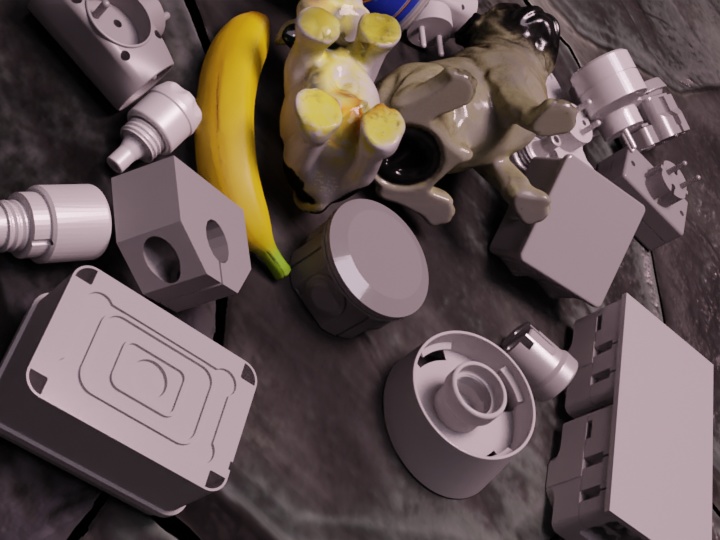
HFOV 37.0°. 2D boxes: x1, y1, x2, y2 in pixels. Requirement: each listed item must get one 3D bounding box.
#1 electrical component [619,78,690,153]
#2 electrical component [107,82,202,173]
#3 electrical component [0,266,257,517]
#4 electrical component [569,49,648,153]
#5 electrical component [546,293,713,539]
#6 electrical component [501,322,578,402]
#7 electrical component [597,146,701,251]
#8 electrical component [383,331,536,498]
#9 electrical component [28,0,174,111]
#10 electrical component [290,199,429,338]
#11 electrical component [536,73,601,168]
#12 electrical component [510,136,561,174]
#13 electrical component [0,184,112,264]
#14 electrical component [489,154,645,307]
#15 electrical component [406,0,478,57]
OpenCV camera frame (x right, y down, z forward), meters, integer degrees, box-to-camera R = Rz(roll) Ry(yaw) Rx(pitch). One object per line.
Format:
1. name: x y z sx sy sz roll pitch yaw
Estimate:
1. electrical component: 0.270 -0.145 1.016 0.078 0.058 0.057 -20 84 -48
2. electrical component: -0.122 -0.080 0.625 0.035 0.035 0.061 47 62 -12
3. electrical component: -0.117 0.062 0.527 0.113 0.057 0.078 35 47 -24
4. electrical component: 0.220 -0.135 0.929 0.073 0.052 0.138 64 7 7
5. electrical component: 0.200 0.126 0.787 0.105 0.060 0.186 37 46 -22
6. electrical component: 0.126 0.065 0.770 0.046 0.040 0.040 43 44 -8
7. electrical component: 0.264 -0.072 0.953 0.083 0.076 0.047 41 45 -18
8. electrical component: 0.062 0.091 0.693 0.099 0.064 0.099 16 51 -21
9. electrical component: -0.142 -0.145 0.636 0.077 0.044 0.079 49 42 -9
10. electrical component: 0.000 0.000 0.679 0.080 0.051 0.080 22 53 -33
11. electrical component: 0.165 -0.113 0.885 0.052 0.074 0.138 -6 71 -45
12. electrical component: 0.132 -0.089 0.848 0.035 0.061 0.035 22 53 -33
13. electrical component: -0.164 -0.023 0.546 0.078 0.040 0.040 -6 71 -45
14. electrical component: 0.157 -0.031 0.822 0.100 0.048 0.099 29 83 -28
15. electrical component: 0.054 -0.205 0.857 0.077 0.043 0.079 18 56 -36
